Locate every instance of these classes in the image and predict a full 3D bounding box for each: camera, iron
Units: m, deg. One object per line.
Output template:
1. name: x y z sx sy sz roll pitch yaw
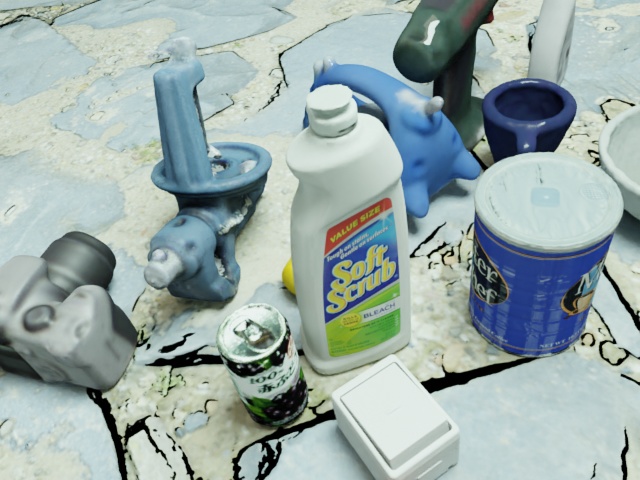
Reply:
1. camera: -0.243 0.054 0.541 0.143 0.101 0.137 7 49 17
2. iron: 0.050 -0.136 0.635 0.119 0.142 0.257 -35 50 -21

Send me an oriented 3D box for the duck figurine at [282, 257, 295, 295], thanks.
1. duck figurine: 0.005 0.002 0.551 0.105 0.086 0.077 -37 51 -22

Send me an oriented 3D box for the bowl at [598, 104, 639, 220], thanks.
1. bowl: 0.350 -0.059 0.549 0.167 0.075 0.167 -6 46 6

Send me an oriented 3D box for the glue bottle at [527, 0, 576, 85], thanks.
1. glue bottle: 0.284 -0.264 0.689 0.037 0.173 0.078 20 54 27

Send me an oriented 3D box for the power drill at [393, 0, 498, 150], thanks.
1. power drill: 0.161 -0.217 0.643 0.075 0.209 0.230 22 55 29

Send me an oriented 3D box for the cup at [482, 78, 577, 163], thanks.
1. cup: 0.214 -0.100 0.600 0.091 0.095 0.118 5 48 16

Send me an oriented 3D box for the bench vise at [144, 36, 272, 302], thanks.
1. bench vise: -0.108 -0.060 0.539 0.121 0.220 0.207 -9 46 3
